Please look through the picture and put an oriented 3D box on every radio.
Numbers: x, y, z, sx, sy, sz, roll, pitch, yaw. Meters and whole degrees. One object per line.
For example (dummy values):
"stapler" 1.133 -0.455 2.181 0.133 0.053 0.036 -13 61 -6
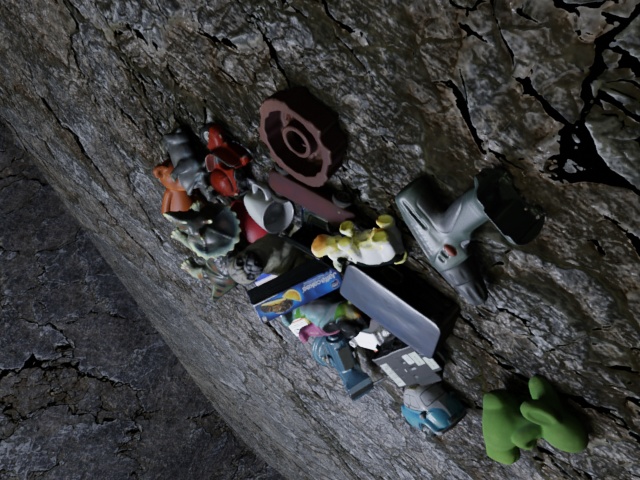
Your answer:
"radio" 0.151 0.117 1.046 0.230 0.073 0.131 34 148 20

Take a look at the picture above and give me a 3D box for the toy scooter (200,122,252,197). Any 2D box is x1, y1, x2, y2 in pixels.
"toy scooter" -0.194 -0.161 1.172 0.135 0.075 0.183 27 141 34

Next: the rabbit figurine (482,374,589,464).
"rabbit figurine" 0.388 0.317 0.963 0.170 0.121 0.158 2 123 30

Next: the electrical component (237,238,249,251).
"electrical component" -0.189 0.025 1.331 0.094 0.021 0.063 54 151 -10

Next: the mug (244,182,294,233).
"mug" -0.124 -0.079 1.172 0.107 0.081 0.109 30 152 45

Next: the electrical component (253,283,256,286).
"electrical component" -0.108 0.110 1.408 0.119 0.048 0.074 -27 111 20

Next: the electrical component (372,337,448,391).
"electrical component" 0.196 0.248 1.120 0.134 0.058 0.114 -28 114 33

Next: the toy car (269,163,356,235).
"toy car" -0.014 -0.085 1.036 0.202 0.053 0.089 29 134 20

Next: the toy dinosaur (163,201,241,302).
"toy dinosaur" -0.249 0.046 1.305 0.192 0.131 0.404 29 149 37

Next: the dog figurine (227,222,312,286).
"dog figurine" -0.114 0.059 1.213 0.121 0.190 0.172 10 136 49

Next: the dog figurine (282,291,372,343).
"dog figurine" 0.037 0.148 1.217 0.219 0.192 0.108 -17 125 24

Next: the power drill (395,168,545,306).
"power drill" 0.226 -0.009 0.790 0.232 0.086 0.207 51 159 -1

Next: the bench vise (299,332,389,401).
"bench vise" 0.046 0.285 1.363 0.223 0.129 0.241 56 173 -34

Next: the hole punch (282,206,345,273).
"hole punch" -0.002 -0.003 1.105 0.142 0.092 0.115 25 171 19

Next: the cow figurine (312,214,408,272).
"cow figurine" 0.072 0.015 0.988 0.167 0.068 0.098 -9 136 31

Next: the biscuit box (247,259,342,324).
"biscuit box" -0.052 0.104 1.170 0.063 0.203 0.059 52 165 57

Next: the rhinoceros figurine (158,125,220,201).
"rhinoceros figurine" -0.307 -0.177 1.279 0.190 0.112 0.073 62 168 -2

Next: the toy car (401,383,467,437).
"toy car" 0.242 0.364 1.207 0.162 0.109 0.102 -5 110 65

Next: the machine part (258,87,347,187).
"machine part" -0.031 -0.179 0.942 0.180 0.056 0.179 34 150 23

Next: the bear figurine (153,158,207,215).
"bear figurine" -0.351 -0.126 1.390 0.132 0.120 0.195 36 144 14
